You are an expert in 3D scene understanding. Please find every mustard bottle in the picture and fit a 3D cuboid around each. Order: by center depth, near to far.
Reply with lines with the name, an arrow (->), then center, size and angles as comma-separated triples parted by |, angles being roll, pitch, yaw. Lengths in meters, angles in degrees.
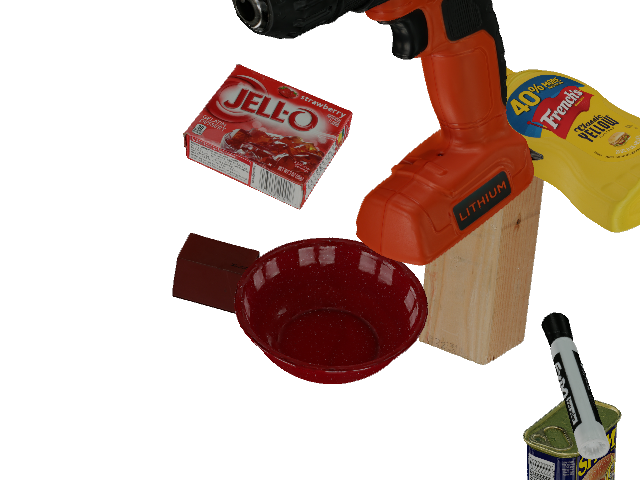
mustard bottle -> 0.191, -0.086, 0.845 | 0.096, 0.058, 0.192 | -34, 52, -21

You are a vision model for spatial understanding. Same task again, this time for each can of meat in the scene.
can of meat -> 0.229, 0.203, 0.971 | 0.058, 0.084, 0.101 | 14, 26, 39

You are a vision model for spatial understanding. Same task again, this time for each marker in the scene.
marker -> 0.164, 0.090, 0.694 | 0.020, 0.020, 0.121 | 0, 38, -2

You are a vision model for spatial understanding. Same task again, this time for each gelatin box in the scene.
gelatin box -> -0.035, -0.071, 0.706 | 0.089, 0.073, 0.030 | 25, -34, 11

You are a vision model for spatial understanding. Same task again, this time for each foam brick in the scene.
foam brick -> -0.109, 0.035, 1.109 | 0.078, 0.051, 0.053 | 16, 32, 4

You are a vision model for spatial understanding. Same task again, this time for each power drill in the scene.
power drill -> 0.044, -0.083, 0.512 | 0.184, 0.187, 0.057 | -34, 43, -30

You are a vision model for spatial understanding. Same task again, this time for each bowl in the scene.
bowl -> 0.008, 0.069, 0.904 | 0.162, 0.055, 0.162 | 1, 41, -1

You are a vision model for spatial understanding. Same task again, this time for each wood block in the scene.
wood block -> 0.175, 0.017, 1.163 | 0.090, 0.206, 0.090 | 19, 25, 36
